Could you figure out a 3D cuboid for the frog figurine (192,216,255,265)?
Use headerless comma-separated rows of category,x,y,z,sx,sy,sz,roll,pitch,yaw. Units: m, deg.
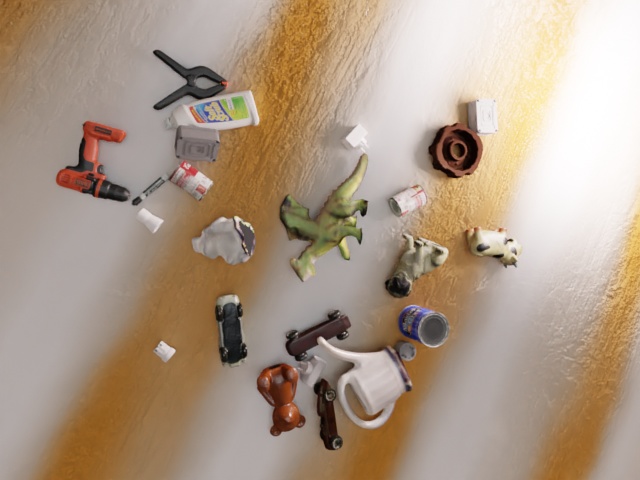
frog figurine,-0.264,0.008,1.426,0.158,0.125,0.136,-19,106,20

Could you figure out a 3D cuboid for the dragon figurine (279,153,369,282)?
dragon figurine,0.005,-0.076,1.502,0.242,0.121,0.415,10,77,-8

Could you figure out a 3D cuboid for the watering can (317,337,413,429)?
watering can,0.140,0.388,1.509,0.226,0.104,0.344,-29,105,-16
